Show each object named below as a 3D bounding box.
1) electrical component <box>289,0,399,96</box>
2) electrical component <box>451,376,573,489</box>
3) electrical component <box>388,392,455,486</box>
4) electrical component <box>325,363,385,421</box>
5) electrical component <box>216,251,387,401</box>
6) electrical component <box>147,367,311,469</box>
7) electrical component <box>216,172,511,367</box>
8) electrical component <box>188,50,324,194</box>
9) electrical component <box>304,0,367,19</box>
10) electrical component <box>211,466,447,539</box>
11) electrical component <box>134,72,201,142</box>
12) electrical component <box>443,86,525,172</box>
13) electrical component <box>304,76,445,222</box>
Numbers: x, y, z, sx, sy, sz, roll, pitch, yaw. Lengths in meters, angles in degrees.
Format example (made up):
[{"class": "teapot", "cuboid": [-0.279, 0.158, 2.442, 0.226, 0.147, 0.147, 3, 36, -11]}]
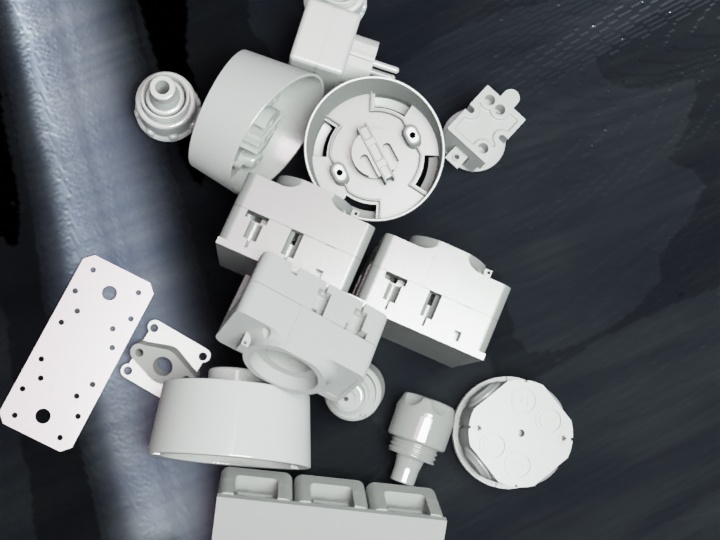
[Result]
[{"class": "electrical component", "cuboid": [-0.010, -0.153, 0.779, 0.077, 0.065, 0.047, 17, 81, -4]}, {"class": "electrical component", "cuboid": [0.108, 0.115, 0.762, 0.080, 0.051, 0.080, 1, 82, -6]}, {"class": "electrical component", "cuboid": [0.040, 0.120, 0.758, 0.043, 0.043, 0.062, 21, 82, -3]}, {"class": "electrical component", "cuboid": [-0.005, 0.084, 0.744, 0.040, 0.078, 0.040, 0, 90, 6]}, {"class": "electrical component", "cuboid": [-0.038, 0.040, 0.674, 0.089, 0.050, 0.055, 29, 57, -10]}, {"class": "electrical component", "cuboid": [-0.084, 0.097, 0.718, 0.108, 0.108, 0.060, 6, 76, -5]}, {"class": "electrical component", "cuboid": [0.000, 0.000, 0.739, 0.186, 0.105, 0.060, 24, 81, -3]}, {"class": "electrical component", "cuboid": [-0.074, -0.102, 0.751, 0.064, 0.099, 0.099, 26, 80, 4]}, {"class": "electrical component", "cuboid": [-0.016, -0.206, 0.787, 0.048, 0.062, 0.048, 1, 82, -6]}, {"class": "electrical component", "cuboid": [-0.025, 0.190, 0.725, 0.150, 0.061, 0.089, 7, 99, -5]}, {"class": "electrical component", "cuboid": [-0.138, -0.120, 0.762, 0.048, 0.062, 0.048, 1, 82, -6]}, {"class": "electrical component", "cuboid": [0.087, -0.099, 0.786, 0.048, 0.055, 0.066, 43, 80, 1]}, {"class": "electrical component", "cuboid": [0.011, -0.083, 0.770, 0.099, 0.064, 0.099, 0, 86, 0]}]
